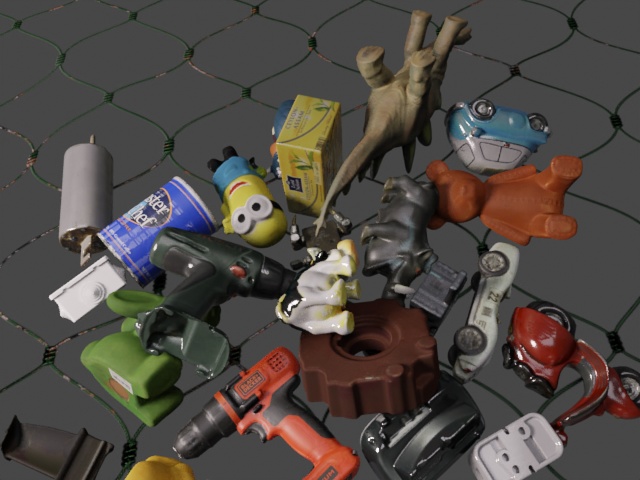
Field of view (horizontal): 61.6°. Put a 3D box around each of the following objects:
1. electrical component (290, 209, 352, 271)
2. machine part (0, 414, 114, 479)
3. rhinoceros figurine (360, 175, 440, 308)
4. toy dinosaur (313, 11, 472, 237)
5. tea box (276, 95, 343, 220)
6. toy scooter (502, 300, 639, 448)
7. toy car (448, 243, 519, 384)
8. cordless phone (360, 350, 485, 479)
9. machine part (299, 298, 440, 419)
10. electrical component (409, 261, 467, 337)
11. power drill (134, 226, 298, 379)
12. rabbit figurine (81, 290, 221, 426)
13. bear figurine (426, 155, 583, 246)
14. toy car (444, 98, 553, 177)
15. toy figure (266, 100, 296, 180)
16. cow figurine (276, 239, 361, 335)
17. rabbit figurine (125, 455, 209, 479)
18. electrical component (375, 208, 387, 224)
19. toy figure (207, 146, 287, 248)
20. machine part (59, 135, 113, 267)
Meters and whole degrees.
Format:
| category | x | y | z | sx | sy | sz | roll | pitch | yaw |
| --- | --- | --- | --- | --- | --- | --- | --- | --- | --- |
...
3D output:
| category | x | y | z | sx | sy | sz | roll | pitch | yaw |
| --- | --- | --- | --- | --- | --- | --- | --- | --- | --- |
| electrical component | 0.000 | -0.002 | 0.798 | 0.102 | 0.045 | 0.078 | -11 | 58 | -2 |
| machine part | -0.334 | 0.267 | 0.670 | 0.139 | 0.039 | 0.084 | 16 | 67 | 12 |
| rhinoceros figurine | 0.113 | 0.002 | 0.758 | 0.112 | 0.073 | 0.190 | 18 | 74 | 4 |
| toy dinosaur | 0.120 | -0.197 | 0.812 | 0.105 | 0.198 | 0.471 | 25 | 54 | 28 |
| tea box | -0.011 | -0.117 | 0.796 | 0.068 | 0.169 | 0.098 | 13 | 60 | 12 |
| toy scooter | 0.293 | 0.169 | 0.657 | 0.135 | 0.075 | 0.184 | -41 | 69 | -18 |
| toy car | 0.216 | 0.094 | 0.706 | 0.056 | 0.073 | 0.202 | 18 | 62 | 15 |
| cordless phone | 0.094 | 0.200 | 0.662 | 0.146 | 0.088 | 0.184 | -36 | 52 | -15 |
| machine part | 0.057 | 0.135 | 0.650 | 0.179 | 0.056 | 0.179 | -9 | 26 | 4 |
| electrical component | 0.153 | 0.071 | 0.700 | 0.048 | 0.119 | 0.075 | 30 | 68 | 20 |
| power drill | -0.121 | 0.072 | 0.681 | 0.232 | 0.086 | 0.207 | 25 | 36 | -5 |
| rabbit figurine | -0.213 | 0.133 | 0.715 | 0.159 | 0.121 | 0.170 | 23 | 45 | 24 |
| bear figurine | 0.250 | -0.063 | 0.769 | 0.196 | 0.132 | 0.120 | 11 | 84 | 4 |
| toy car | 0.271 | -0.151 | 0.843 | 0.162 | 0.109 | 0.103 | 14 | 83 | 0 |
| toy figure | -0.050 | -0.161 | 0.891 | 0.058 | 0.064 | 0.154 | 19 | 60 | -28 |
| cow figurine | 0.003 | 0.057 | 0.698 | 0.098 | 0.068 | 0.167 | -8 | 23 | 15 |
| rabbit figurine | -0.136 | 0.306 | 0.579 | 0.173 | 0.162 | 0.122 | 28 | 51 | 0 |
| electrical component | 0.116 | -0.027 | 0.815 | 0.063 | 0.021 | 0.094 | -3 | 65 | 4 |
| toy figure | -0.110 | -0.067 | 0.826 | 0.082 | 0.089 | 0.180 | -53 | 48 | 23 |
| machine part | -0.368 | -0.066 | 0.849 | 0.079 | 0.079 | 0.243 | -12 | 60 | -2 |
